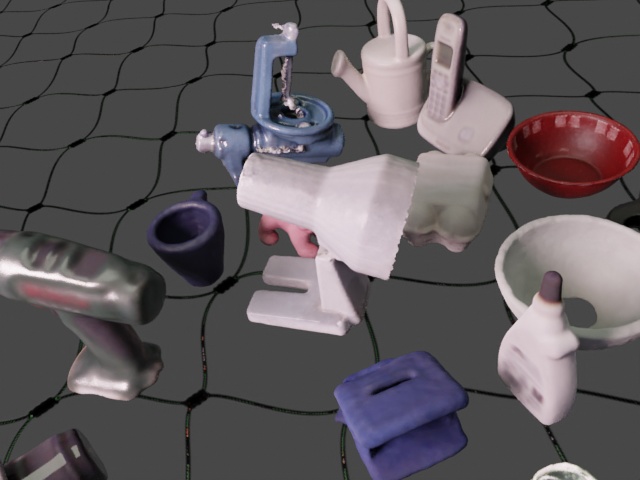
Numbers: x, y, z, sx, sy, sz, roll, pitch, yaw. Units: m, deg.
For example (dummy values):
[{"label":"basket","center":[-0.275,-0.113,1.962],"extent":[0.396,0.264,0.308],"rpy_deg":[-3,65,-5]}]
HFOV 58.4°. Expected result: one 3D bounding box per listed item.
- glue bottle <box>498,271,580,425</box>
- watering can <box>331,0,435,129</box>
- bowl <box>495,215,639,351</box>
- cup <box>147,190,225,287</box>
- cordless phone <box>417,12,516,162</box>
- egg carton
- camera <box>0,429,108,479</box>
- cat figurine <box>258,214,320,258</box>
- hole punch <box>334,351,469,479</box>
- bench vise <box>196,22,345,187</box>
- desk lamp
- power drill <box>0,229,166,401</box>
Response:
[{"label":"glue bottle","center":[0.195,0.089,0.501],"extent":[0.037,0.173,0.078],"rpy_deg":[-25,45,-13]},{"label":"watering can","center":[0.107,-0.276,0.881],"extent":[0.173,0.194,0.100],"rpy_deg":[-30,46,-18]},{"label":"bowl","center":[0.266,0.054,0.593],"extent":[0.167,0.075,0.167],"rpy_deg":[-6,44,6]},{"label":"cup","center":[-0.155,0.003,0.723],"extent":[0.091,0.095,0.118],"rpy_deg":[-2,44,11]},{"label":"cordless phone","center":[0.203,-0.209,0.797],"extent":[0.094,0.185,0.147],"rpy_deg":[-31,47,-18]},{"label":"egg carton","center":[0.161,-0.053,0.729],"extent":[0.107,0.069,0.150],"rpy_deg":[7,47,19]},{"label":"camera","center":[-0.259,0.237,0.500],"extent":[0.137,0.101,0.142],"rpy_deg":[-34,48,-21]},{"label":"cat figurine","center":[-0.027,-0.041,0.723],"extent":[0.127,0.118,0.067],"rpy_deg":[17,51,28]},{"label":"hole punch","center":[0.070,0.150,0.525],"extent":[0.109,0.091,0.101],"rpy_deg":[-21,44,-9]},{"label":"bench vise","center":[-0.072,-0.178,0.799],"extent":[0.208,0.220,0.121],"rpy_deg":[-30,46,-18]},{"label":"desk lamp","center":[0.006,0.002,0.602],"extent":[0.202,0.214,0.118],"rpy_deg":[4,46,16]},{"label":"power drill","center":[-0.254,0.075,0.587],"extent":[0.229,0.209,0.075],"rpy_deg":[3,46,15]}]
